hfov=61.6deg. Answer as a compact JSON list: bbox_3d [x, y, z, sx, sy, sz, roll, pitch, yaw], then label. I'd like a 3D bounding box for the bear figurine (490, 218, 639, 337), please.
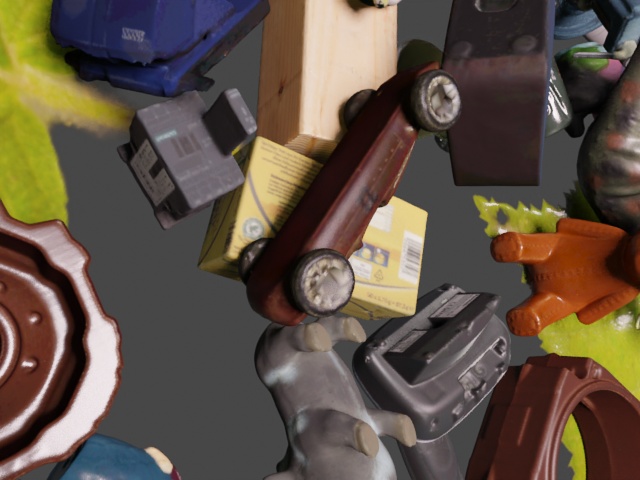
[{"bbox_3d":[0.295,0.030,0.540,0.132,0.196,0.120,-8,87,-32],"label":"bear figurine"}]

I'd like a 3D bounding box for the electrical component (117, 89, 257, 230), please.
[{"bbox_3d":[-0.089,-0.057,0.363,0.048,0.119,0.074,-33,100,-32],"label":"electrical component"}]

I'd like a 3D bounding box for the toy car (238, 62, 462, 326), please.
[{"bbox_3d":[0.022,-0.033,0.350,0.053,0.089,0.202,41,72,-24],"label":"toy car"}]

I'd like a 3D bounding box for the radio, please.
[{"bbox_3d":[0.151,-0.169,0.438,0.131,0.073,0.229,57,41,-55],"label":"radio"}]

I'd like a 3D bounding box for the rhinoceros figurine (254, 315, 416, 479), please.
[{"bbox_3d":[0.003,0.145,0.386,0.073,0.112,0.190,6,61,-60],"label":"rhinoceros figurine"}]

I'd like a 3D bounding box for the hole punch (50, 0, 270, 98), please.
[{"bbox_3d":[-0.111,-0.160,0.346,0.116,0.142,0.092,-57,151,-22],"label":"hole punch"}]

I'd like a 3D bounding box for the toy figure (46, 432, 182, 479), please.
[{"bbox_3d":[-0.101,0.183,0.343,0.064,0.058,0.154,-43,109,8],"label":"toy figure"}]

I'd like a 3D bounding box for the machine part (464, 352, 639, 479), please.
[{"bbox_3d":[0.253,0.233,0.535,0.201,0.087,0.201,41,61,-20],"label":"machine part"}]

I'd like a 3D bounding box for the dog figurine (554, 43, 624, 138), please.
[{"bbox_3d":[0.416,-0.192,0.653,0.191,0.219,0.108,44,57,-18],"label":"dog figurine"}]

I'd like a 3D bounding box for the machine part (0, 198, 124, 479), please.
[{"bbox_3d":[-0.206,0.061,0.302,0.179,0.056,0.179,7,75,-30],"label":"machine part"}]

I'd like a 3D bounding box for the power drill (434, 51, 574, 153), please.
[{"bbox_3d":[0.183,-0.198,0.598,0.207,0.086,0.232,-39,101,-39],"label":"power drill"}]

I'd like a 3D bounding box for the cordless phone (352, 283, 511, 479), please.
[{"bbox_3d":[0.121,0.147,0.488,0.146,0.089,0.184,-30,107,-34],"label":"cordless phone"}]

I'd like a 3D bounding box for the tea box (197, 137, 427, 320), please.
[{"bbox_3d":[-0.001,-0.001,0.437,0.169,0.068,0.098,22,68,-26],"label":"tea box"}]

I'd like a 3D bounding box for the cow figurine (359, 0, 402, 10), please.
[{"bbox_3d":[0.025,-0.259,0.405,0.098,0.068,0.167,-35,97,-26],"label":"cow figurine"}]

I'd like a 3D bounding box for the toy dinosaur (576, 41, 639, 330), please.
[{"bbox_3d":[0.362,-0.067,0.595,0.404,0.192,0.131,56,18,-15],"label":"toy dinosaur"}]

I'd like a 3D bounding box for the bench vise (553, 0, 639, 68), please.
[{"bbox_3d":[0.313,-0.303,0.611,0.129,0.223,0.241,-7,60,-2],"label":"bench vise"}]
